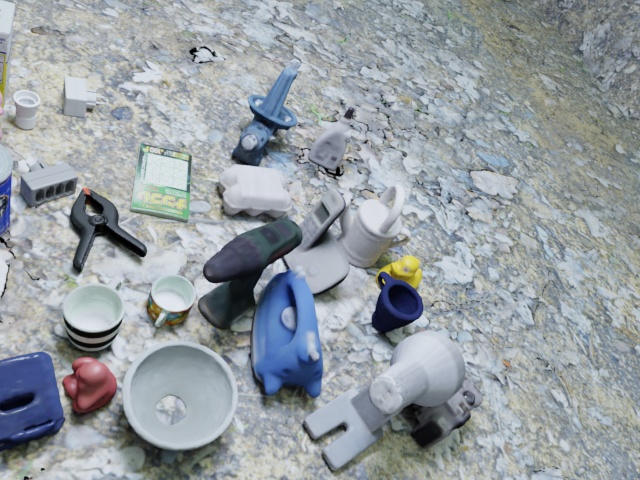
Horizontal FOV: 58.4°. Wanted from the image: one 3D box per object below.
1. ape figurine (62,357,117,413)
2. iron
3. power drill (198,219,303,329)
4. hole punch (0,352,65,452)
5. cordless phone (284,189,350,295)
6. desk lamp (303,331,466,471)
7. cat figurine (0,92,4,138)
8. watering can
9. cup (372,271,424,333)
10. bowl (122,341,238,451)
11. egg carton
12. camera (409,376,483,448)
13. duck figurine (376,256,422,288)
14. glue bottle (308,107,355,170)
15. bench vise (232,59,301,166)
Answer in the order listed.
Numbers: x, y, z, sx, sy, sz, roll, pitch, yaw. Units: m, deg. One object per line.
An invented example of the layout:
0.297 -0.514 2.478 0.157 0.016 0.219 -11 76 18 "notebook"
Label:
-0.321 0.198 0.803 0.076 0.092 0.078 18 46 -16 "ape figurine"
-0.045 0.132 0.985 0.119 0.141 0.258 9 49 -24 "iron"
-0.128 0.056 0.953 0.075 0.208 0.230 43 45 9 "power drill"
-0.395 0.211 0.748 0.109 0.091 0.101 -13 61 -37 "hole punch"
0.010 0.004 1.095 0.094 0.185 0.147 -16 63 -39 "cordless phone"
0.111 0.253 0.922 0.204 0.213 0.117 -21 66 -40 "desk lamp"
-0.589 -0.217 0.979 0.067 0.117 0.128 23 45 -11 "cat figurine"
0.111 -0.037 1.183 0.173 0.194 0.100 3 52 -28 "watering can"
0.135 0.129 1.127 0.092 0.095 0.117 -16 63 -38 "cup"
-0.211 0.238 0.846 0.168 0.074 0.167 16 47 -18 "bowl"
-0.134 -0.099 1.181 0.151 0.069 0.107 1 53 -29 "egg carton"
0.210 0.278 1.041 0.143 0.100 0.136 -26 69 -42 "camera"
0.180 0.067 1.213 0.105 0.086 0.077 0 54 -31 "duck figurine"
0.039 -0.241 1.328 0.078 0.173 0.037 25 45 -10 "glue bottle"
-0.099 -0.271 1.240 0.122 0.219 0.207 17 47 -17 "bench vise"
